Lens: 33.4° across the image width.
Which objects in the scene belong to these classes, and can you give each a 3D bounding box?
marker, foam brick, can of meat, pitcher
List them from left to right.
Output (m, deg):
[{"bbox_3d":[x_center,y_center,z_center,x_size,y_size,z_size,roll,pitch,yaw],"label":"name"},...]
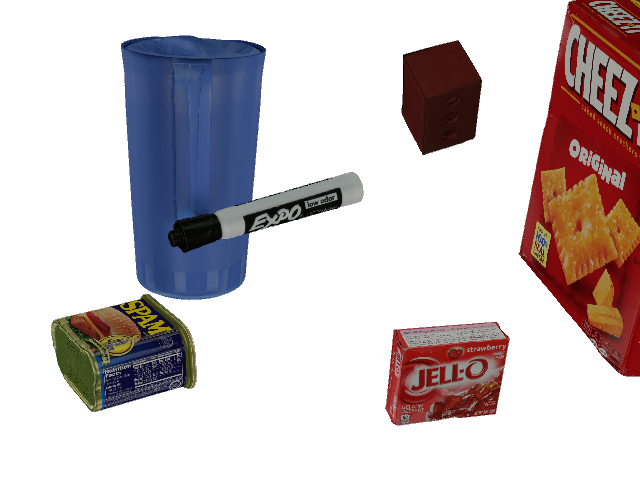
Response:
[{"bbox_3d":[-0.160,0.089,0.858,0.083,0.057,0.102,-13,25,-29],"label":"can of meat"},{"bbox_3d":[-0.122,-0.068,1.012,0.145,0.243,0.148,17,23,37],"label":"pitcher"},{"bbox_3d":[-0.031,-0.017,0.616,0.120,0.020,0.020,-17,7,-25],"label":"marker"},{"bbox_3d":[0.103,-0.123,0.917,0.053,0.051,0.078,-18,-33,-7],"label":"foam brick"}]

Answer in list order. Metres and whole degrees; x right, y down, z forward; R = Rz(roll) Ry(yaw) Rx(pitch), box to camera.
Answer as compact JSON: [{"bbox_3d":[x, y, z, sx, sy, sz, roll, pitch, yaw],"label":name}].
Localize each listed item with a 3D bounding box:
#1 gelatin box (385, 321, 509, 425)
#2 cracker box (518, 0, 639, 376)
[{"bbox_3d":[0.098,0.104,0.836,0.089,0.073,0.030,-4,29,-15],"label":"gelatin box"},{"bbox_3d":[0.214,-0.039,0.738,0.072,0.214,0.164,-7,34,-15],"label":"cracker box"}]
